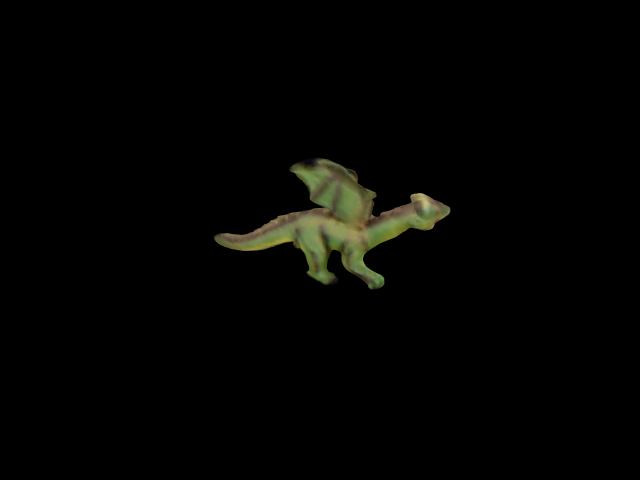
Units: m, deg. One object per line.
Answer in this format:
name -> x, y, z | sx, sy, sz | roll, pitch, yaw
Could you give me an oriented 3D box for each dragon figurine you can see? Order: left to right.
dragon figurine -> 0.003, -0.043, 0.850 | 0.410, 0.237, 0.125 | 6, 44, 7
